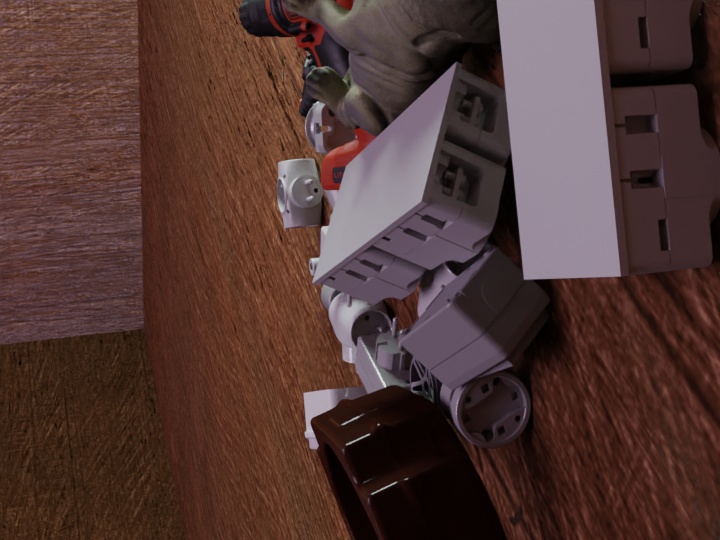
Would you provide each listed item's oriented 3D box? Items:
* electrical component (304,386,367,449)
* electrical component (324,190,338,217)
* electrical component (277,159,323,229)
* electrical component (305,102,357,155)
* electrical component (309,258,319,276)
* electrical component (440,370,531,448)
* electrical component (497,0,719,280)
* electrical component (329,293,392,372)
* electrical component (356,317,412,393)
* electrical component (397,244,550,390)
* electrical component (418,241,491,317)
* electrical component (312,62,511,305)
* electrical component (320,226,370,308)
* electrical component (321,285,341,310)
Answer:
[{"bbox_3d":[-0.007,0.145,1.058,0.113,0.078,0.057,152,114,-72],"label":"electrical component"},{"bbox_3d":[-0.009,-0.060,1.053,0.045,0.045,0.055,123,138,-65],"label":"electrical component"},{"bbox_3d":[-0.065,-0.088,1.232,0.079,0.044,0.077,177,88,-73],"label":"electrical component"},{"bbox_3d":[-0.020,-0.139,1.044,0.057,0.058,0.078,-157,62,-68],"label":"electrical component"},{"bbox_3d":[-0.019,-0.006,1.072,0.048,0.062,0.048,174,90,-73],"label":"electrical component"},{"bbox_3d":[0.088,0.094,0.767,0.047,0.055,0.055,-153,59,-75],"label":"electrical component"},{"bbox_3d":[0.127,-0.091,0.561,0.105,0.060,0.186,176,89,-73],"label":"electrical component"},{"bbox_3d":[0.001,0.067,1.062,0.077,0.044,0.079,-144,51,-69],"label":"electrical component"},{"bbox_3d":[0.032,0.079,0.957,0.083,0.047,0.075,-119,28,-54],"label":"electrical component"},{"bbox_3d":[0.076,0.038,0.728,0.061,0.061,0.096,43,148,-1],"label":"electrical component"},{"bbox_3d":[0.069,-0.002,0.812,0.077,0.044,0.079,109,151,-54],"label":"electrical component"},{"bbox_3d":[0.040,-0.051,0.766,0.186,0.060,0.105,-35,36,61],"label":"electrical component"},{"bbox_3d":[0.000,0.000,1.006,0.047,0.066,0.076,-125,33,-59],"label":"electrical component"},{"bbox_3d":[-0.022,0.026,1.133,0.078,0.040,0.040,-144,50,-68],"label":"electrical component"}]
